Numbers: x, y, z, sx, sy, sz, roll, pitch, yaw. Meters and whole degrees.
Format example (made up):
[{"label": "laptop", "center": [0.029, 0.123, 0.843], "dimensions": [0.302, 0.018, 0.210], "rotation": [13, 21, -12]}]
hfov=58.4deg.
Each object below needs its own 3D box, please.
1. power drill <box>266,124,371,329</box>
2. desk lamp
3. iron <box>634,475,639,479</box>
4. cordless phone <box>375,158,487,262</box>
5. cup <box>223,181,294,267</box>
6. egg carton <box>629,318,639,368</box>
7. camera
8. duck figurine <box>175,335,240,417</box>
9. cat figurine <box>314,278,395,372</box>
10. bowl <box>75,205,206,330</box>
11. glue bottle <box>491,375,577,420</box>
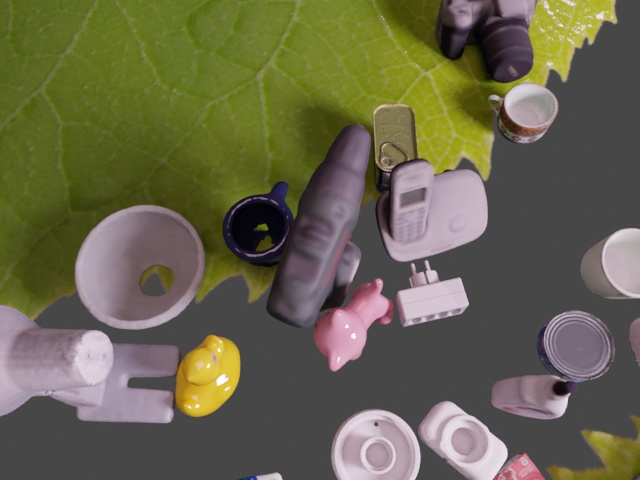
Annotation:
[{"label": "power drill", "center": [0.006, 0.002, 0.689], "dimensions": [0.075, 0.208, 0.230], "rotation": [18, 72, 9]}, {"label": "desk lamp", "center": [-0.287, 0.144, 0.647], "dimensions": [0.203, 0.213, 0.118], "rotation": [0, 70, 3]}, {"label": "iron", "center": [0.454, 0.265, 0.608], "dimensions": [0.258, 0.141, 0.118], "rotation": [-35, 72, -10]}, {"label": "cordless phone", "center": [0.144, -0.052, 0.715], "dimensions": [0.147, 0.185, 0.094], "rotation": [-19, 70, -4]}, {"label": "cup", "center": [-0.070, -0.013, 0.759], "dimensions": [0.091, 0.095, 0.118], "rotation": [22, 72, 10]}, {"label": "egg carton", "center": [0.441, 0.156, 0.687], "dimensions": [0.107, 0.069, 0.150], "rotation": [-16, 70, -3]}, {"label": "camera", "center": [0.257, -0.310, 0.851], "dimensions": [0.143, 0.101, 0.137], "rotation": [-7, 69, 0]}, {"label": "duck figurine", "center": [-0.144, 0.163, 0.701], "dimensions": [0.077, 0.086, 0.105], "rotation": [23, 72, 11]}, {"label": "cat figurine", "center": [0.038, 0.099, 0.700], "dimensions": [0.067, 0.118, 0.128], "rotation": [37, 75, 15]}, {"label": "bowl", "center": [-0.227, 0.043, 0.756], "dimensions": [0.167, 0.075, 0.167], "rotation": [-1, 70, 2]}, {"label": "glue bottle", "center": [0.246, 0.171, 0.635], "dimensions": [0.078, 0.173, 0.037], "rotation": [8, 70, 6]}]
